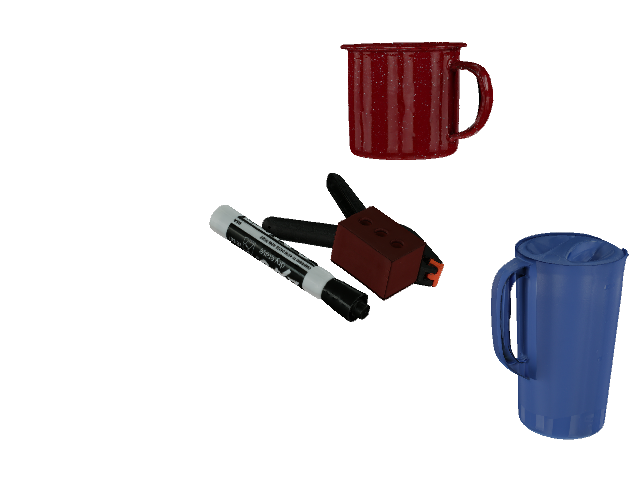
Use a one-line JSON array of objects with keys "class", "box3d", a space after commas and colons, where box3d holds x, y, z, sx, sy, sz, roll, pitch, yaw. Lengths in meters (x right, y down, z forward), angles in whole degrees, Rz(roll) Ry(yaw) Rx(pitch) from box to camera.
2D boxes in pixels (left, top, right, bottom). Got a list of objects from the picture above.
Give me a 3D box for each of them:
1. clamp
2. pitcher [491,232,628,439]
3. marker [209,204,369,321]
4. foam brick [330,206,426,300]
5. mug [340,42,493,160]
[{"class": "clamp", "box3d": [0.045, -0.002, 1.264, 0.210, 0.036, 0.164, 33, 39, 24]}, {"class": "pitcher", "box3d": [0.295, 0.119, 1.322, 0.149, 0.243, 0.144, 5, 18, 19]}, {"class": "marker", "box3d": [-0.019, 0.014, 0.645, 0.121, 0.020, 0.020, 32, 17, 28]}, {"class": "foam brick", "box3d": [0.057, 0.012, 1.060, 0.052, 0.051, 0.078, -27, 50, -36]}, {"class": "mug", "box3d": [0.072, -0.103, 0.784, 0.117, 0.081, 0.093, 6, 14, 30]}]
